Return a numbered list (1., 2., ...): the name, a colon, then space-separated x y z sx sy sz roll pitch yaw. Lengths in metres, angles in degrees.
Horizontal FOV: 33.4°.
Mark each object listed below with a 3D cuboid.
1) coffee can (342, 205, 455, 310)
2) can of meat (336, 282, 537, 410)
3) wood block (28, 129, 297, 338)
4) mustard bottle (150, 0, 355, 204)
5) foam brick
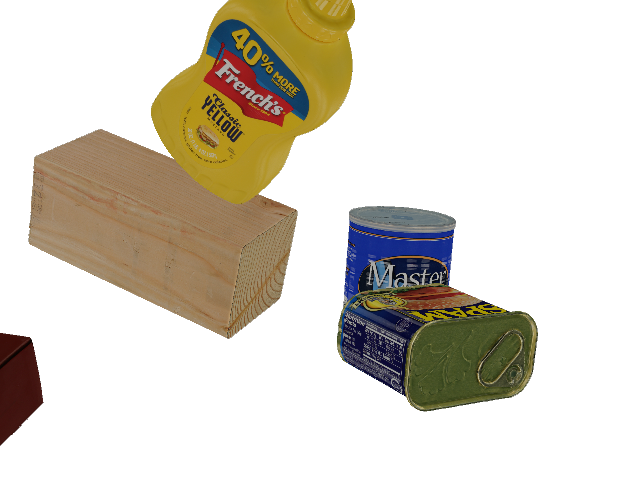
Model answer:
1. coffee can: 0.073 0.044 1.033 0.103 0.140 0.103 4 11 -1
2. can of meat: 0.073 0.064 0.688 0.101 0.057 0.084 -3 14 -32
3. wood block: -0.135 -0.010 0.902 0.206 0.090 0.090 23 30 20
4. mustard bottle: -0.034 -0.106 0.681 0.058 0.096 0.192 -42 0 -43
5. foam brick: -0.224 0.100 0.686 0.053 0.051 0.078 6 29 22
